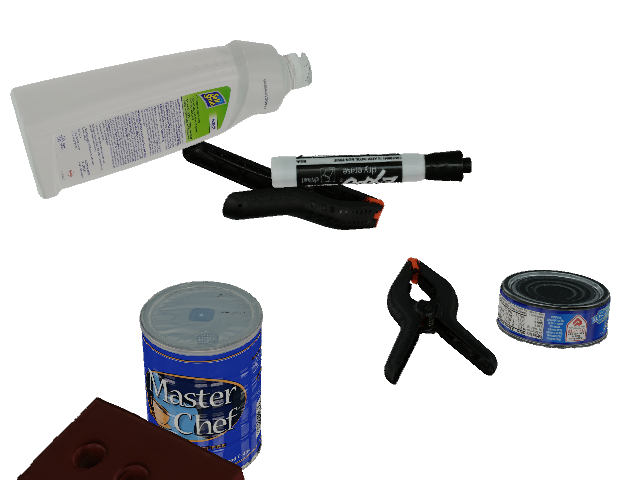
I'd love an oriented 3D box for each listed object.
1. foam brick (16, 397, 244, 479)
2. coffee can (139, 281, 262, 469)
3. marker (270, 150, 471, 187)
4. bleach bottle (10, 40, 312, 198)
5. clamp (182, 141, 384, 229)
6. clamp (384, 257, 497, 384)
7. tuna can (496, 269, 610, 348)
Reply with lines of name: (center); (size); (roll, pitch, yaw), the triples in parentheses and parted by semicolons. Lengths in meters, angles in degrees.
foam brick: (-0.073, 0.111, 0.434); (0.078, 0.051, 0.052); (20, 45, 25)
coffee can: (-0.101, 0.121, 0.925); (0.103, 0.140, 0.103); (1, 30, -1)
marker: (0.031, -0.043, 0.648); (0.121, 0.020, 0.020); (-2, 0, 2)
bleach bottle: (-0.129, -0.113, 0.917); (0.250, 0.068, 0.102); (-16, -31, -13)
clamp: (-0.028, -0.042, 1.063); (0.209, 0.036, 0.165); (14, 20, -20)
clamp: (0.128, 0.089, 1.173); (0.120, 0.171, 0.039); (6, -43, -5)
tuna can: (0.182, 0.052, 0.833); (0.086, 0.034, 0.086); (1, 18, -1)
